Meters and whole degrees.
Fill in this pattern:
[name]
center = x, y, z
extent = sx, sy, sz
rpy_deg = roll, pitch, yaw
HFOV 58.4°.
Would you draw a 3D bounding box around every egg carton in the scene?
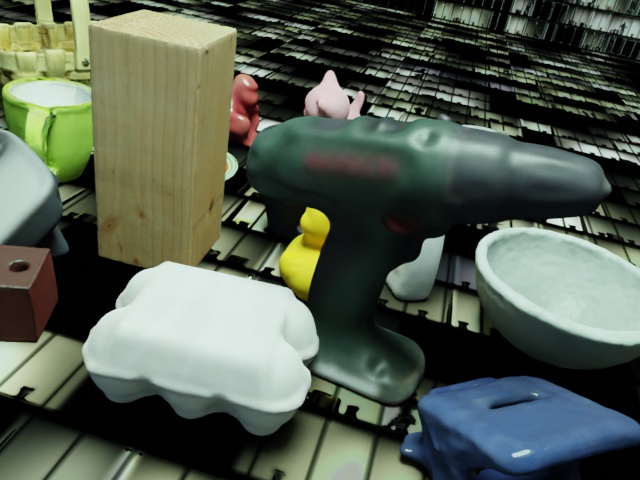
[egg carton]
center = -0.077, 0.073, 0.398
extent = 0.150, 0.069, 0.107
rpy_deg = 12, 30, 2

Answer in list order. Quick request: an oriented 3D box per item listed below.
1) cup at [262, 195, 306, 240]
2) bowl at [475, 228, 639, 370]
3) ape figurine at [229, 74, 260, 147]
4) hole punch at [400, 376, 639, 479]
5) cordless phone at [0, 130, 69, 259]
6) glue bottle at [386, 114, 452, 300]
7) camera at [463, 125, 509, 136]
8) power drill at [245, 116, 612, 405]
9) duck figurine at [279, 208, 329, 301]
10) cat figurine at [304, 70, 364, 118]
[cup]
center = -0.025, -0.042, 0.584
extent = 0.091, 0.095, 0.118
rpy_deg = 12, 30, 2
[bowl]
center = 0.210, 0.060, 0.506
extent = 0.167, 0.075, 0.167
rpy_deg = 8, 30, -4
[ape figurine]
center = -0.110, -0.187, 0.807
extent = 0.076, 0.092, 0.078
rpy_deg = 22, 32, 19
[hole punch]
center = 0.120, 0.121, 0.356
extent = 0.109, 0.091, 0.101
rpy_deg = -3, 33, -23
[cordless phone]
center = -0.275, -0.077, 0.473
extent = 0.147, 0.185, 0.094
rpy_deg = 33, 37, 34
[glue bottle]
center = 0.092, -0.033, 0.528
extent = 0.037, 0.173, 0.078
rpy_deg = -1, 32, -18
[camera]
center = 0.178, -0.108, 0.756
extent = 0.137, 0.101, 0.143
rpy_deg = 10, 30, -1
[power drill]
center = 0.052, 0.010, 0.408
extent = 0.229, 0.208, 0.076
rpy_deg = 19, 31, 15
[duck figurine]
center = 0.005, 0.002, 0.528
extent = 0.078, 0.086, 0.104
rpy_deg = 2, 31, -14
[cat figurine]
center = 0.022, -0.179, 0.811
extent = 0.067, 0.118, 0.128
rpy_deg = 30, 35, 31
